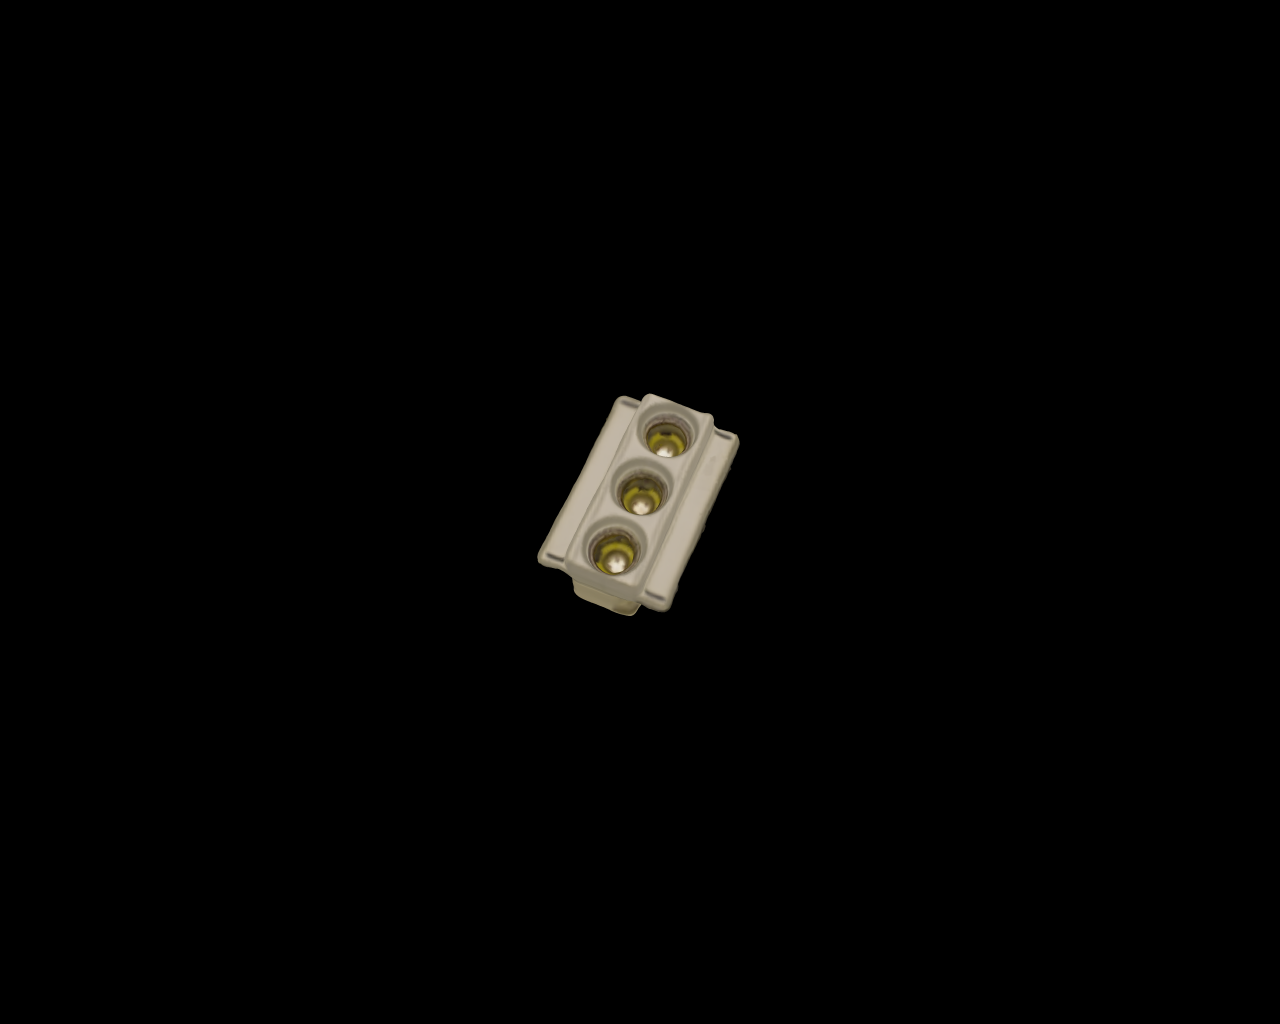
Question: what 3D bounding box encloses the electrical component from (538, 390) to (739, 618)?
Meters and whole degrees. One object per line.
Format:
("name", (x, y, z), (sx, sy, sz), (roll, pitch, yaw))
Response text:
("electrical component", (0.001, -0.003, 0.650), (0.079, 0.121, 0.063), (20, -24, 9))
